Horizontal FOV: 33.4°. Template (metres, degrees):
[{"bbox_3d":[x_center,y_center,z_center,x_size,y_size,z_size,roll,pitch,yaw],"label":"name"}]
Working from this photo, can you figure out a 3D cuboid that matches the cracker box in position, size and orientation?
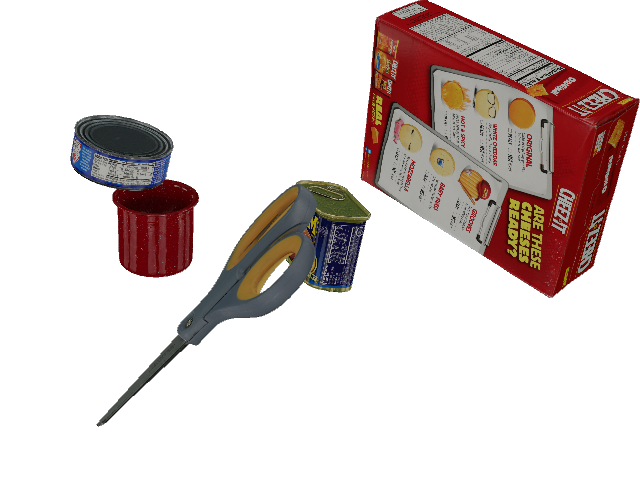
[{"bbox_3d":[0.136,-0.080,0.867,0.214,0.164,0.072,34,47,32],"label":"cracker box"}]

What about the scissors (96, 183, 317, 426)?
[{"bbox_3d":[-0.065,0.053,0.630,0.016,0.202,0.096,36,4,-24],"label":"scissors"}]

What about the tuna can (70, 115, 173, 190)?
[{"bbox_3d":[-0.173,-0.077,0.930,0.086,0.034,0.086,13,26,-7],"label":"tuna can"}]

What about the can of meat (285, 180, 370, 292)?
[{"bbox_3d":[0.004,-0.005,1.092,0.057,0.084,0.102,3,22,-22],"label":"can of meat"}]

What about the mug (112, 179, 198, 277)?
[{"bbox_3d":[-0.187,-0.017,1.179,0.093,0.081,0.117,-13,32,-30],"label":"mug"}]
